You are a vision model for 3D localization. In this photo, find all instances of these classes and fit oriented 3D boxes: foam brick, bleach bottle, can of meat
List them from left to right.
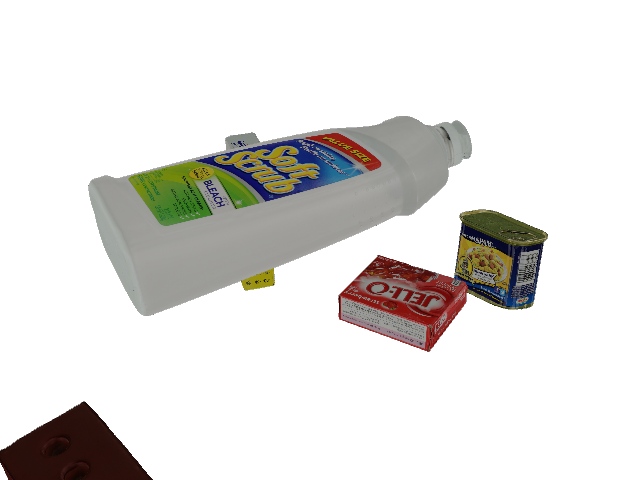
[{"bbox_3d":[-0.114,0.130,0.526,0.052,0.051,0.078,-30,42,-25],"label":"foam brick"},{"bbox_3d":[-0.018,-0.034,0.711,0.250,0.068,0.103,-20,40,-17],"label":"bleach bottle"},{"bbox_3d":[0.198,0.021,1.188,0.057,0.084,0.102,-10,25,-36],"label":"can of meat"}]

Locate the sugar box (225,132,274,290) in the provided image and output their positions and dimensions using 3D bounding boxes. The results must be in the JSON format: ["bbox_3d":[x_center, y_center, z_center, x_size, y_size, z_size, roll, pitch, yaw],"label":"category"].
[{"bbox_3d":[-0.089,-0.037,1.331,0.048,0.176,0.093,-9,24,-10],"label":"sugar box"}]

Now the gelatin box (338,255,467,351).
[{"bbox_3d":[0.071,0.052,0.913,0.089,0.030,0.073,18,37,25],"label":"gelatin box"}]
